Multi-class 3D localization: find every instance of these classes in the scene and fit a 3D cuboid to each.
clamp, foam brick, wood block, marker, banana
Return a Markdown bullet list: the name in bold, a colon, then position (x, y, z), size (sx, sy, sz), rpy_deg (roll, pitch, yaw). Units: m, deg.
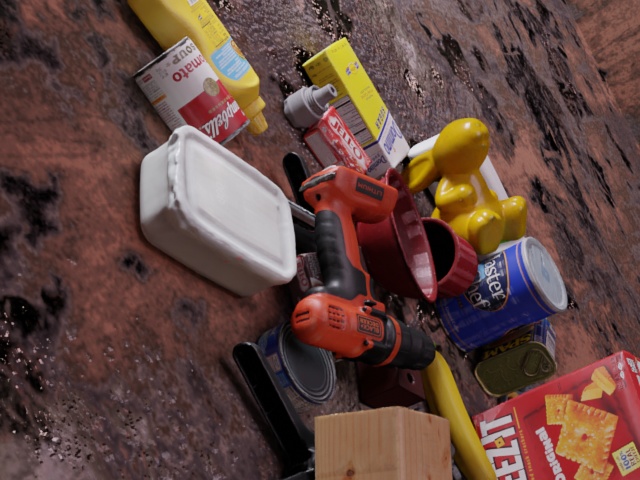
- **clamp**: position (-0.007, 0.001, 1.139), size (0.171, 0.039, 0.120), rpy_deg (54, 44, -17)
- **foam brick**: position (0.073, 0.137, 1.133), size (0.052, 0.051, 0.078), rpy_deg (33, 38, -44)
- **wood block**: position (0.056, 0.253, 0.899), size (0.090, 0.091, 0.206), rpy_deg (24, 59, -51)
- **marker**: position (-0.012, -0.019, 1.098), size (0.121, 0.020, 0.020), rpy_deg (30, 40, -37)
- **clamp**: position (-0.016, 0.192, 0.940), size (0.209, 0.036, 0.164), rpy_deg (36, 41, -43)
- **banana**: position (0.158, 0.206, 1.233), size (0.069, 0.037, 0.198), rpy_deg (6, 60, -57)

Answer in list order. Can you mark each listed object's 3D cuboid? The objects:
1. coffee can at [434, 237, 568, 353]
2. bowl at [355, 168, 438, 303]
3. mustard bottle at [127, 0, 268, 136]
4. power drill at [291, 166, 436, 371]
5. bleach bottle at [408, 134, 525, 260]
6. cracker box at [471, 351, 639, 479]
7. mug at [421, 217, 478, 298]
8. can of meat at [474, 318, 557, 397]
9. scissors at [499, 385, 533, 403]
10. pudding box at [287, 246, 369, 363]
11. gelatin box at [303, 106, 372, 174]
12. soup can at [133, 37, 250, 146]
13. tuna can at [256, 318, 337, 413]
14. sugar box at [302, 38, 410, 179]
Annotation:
- **coffee can**: position (0.230, 0.071, 1.369), size (0.102, 0.140, 0.103), rpy_deg (41, 34, -35)
- **bowl**: position (0.082, 0.002, 1.218), size (0.162, 0.055, 0.162), rpy_deg (-19, 90, -74)
- **mustard bottle**: position (-0.116, -0.189, 1.106), size (0.191, 0.058, 0.096), rpy_deg (54, 22, -14)
- **power drill**: position (0.046, 0.032, 1.057), size (0.184, 0.057, 0.187), rpy_deg (21, 57, -43)
- **bleach bottle**: position (0.224, -0.036, 1.528), size (0.251, 0.103, 0.068), rpy_deg (63, 20, -10)
- **cracker box**: position (0.293, 0.245, 1.233), size (0.072, 0.214, 0.164), rpy_deg (31, 40, -43)
- **mug**: position (0.140, 0.017, 1.329), size (0.081, 0.093, 0.117), rpy_deg (25, 32, -57)
- **can of meat**: position (0.257, 0.148, 1.389), size (0.057, 0.102, 0.083), rpy_deg (56, 25, -14)
- **scissors**: position (0.273, 0.202, 1.460), size (0.096, 0.016, 0.201), rpy_deg (46, 30, -27)
- **pudding box**: position (0.017, 0.066, 1.085), size (0.089, 0.039, 0.113), rpy_deg (-8, 80, -47)
- **gelatin box**: position (0.022, -0.111, 1.303), size (0.089, 0.030, 0.073), rpy_deg (54, 28, -14)
- **soup can**: position (-0.124, -0.136, 1.032), size (0.102, 0.069, 0.068), rpy_deg (54, 28, -12)
- **tuna can**: position (-0.023, 0.119, 1.004), size (0.086, 0.034, 0.086), rpy_deg (41, 34, -35)
- **sugar box**: position (0.050, -0.172, 1.392), size (0.176, 0.048, 0.093), rpy_deg (56, 27, -8)
